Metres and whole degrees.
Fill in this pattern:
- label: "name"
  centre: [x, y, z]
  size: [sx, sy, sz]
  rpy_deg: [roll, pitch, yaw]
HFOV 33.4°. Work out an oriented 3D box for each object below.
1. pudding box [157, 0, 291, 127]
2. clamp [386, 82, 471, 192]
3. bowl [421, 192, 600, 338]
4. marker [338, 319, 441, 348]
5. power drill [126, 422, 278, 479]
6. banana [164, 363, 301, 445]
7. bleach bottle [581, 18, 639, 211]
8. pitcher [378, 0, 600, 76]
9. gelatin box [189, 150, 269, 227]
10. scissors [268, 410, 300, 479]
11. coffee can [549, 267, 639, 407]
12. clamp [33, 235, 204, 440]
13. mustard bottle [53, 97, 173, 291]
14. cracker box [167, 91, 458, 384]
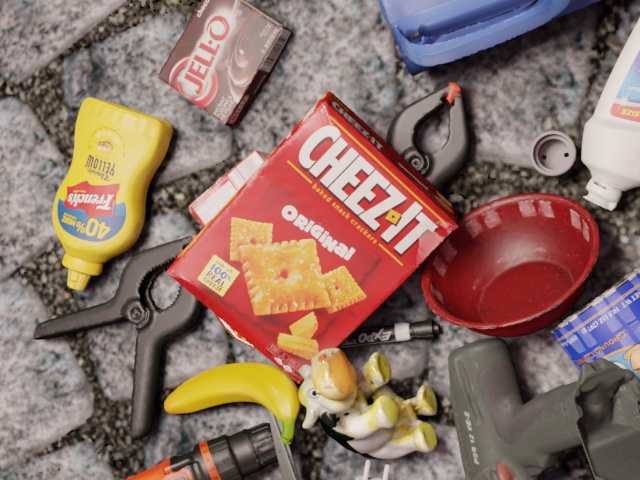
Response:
- label: "pudding box"
  centre: [-0.094, -0.182, 1.055]
  size: [0.090, 0.039, 0.113]
  rpy_deg: [35, 100, 13]
- label: "clamp"
  centre: [0.097, -0.062, 1.000]
  size: [0.120, 0.039, 0.171]
  rpy_deg: [36, 101, 1]
- label: "bowl"
  centre: [0.174, 0.032, 0.942]
  size: [0.162, 0.162, 0.055]
  rpy_deg: [-20, 127, 15]
- label: "marker"
  centre: [0.055, 0.090, 1.021]
  size: [0.121, 0.020, 0.020]
  rpy_deg: [-7, 88, 16]
- label: "power drill"
  centre: [-0.090, 0.288, 1.034]
  size: [0.184, 0.057, 0.187]
  rpy_deg: [-23, 86, -2]
- label: "banana"
  centre: [-0.078, 0.147, 1.020]
  size: [0.198, 0.069, 0.037]
  rpy_deg: [0, 130, 50]
- label: "bleach bottle"
  centre: [0.308, -0.139, 0.926]
  size: [0.103, 0.068, 0.251]
  rpy_deg: [28, 100, 15]
- label: "pitcher"
  centre: [0.169, -0.236, 0.928]
  size: [0.243, 0.145, 0.149]
  rpy_deg: [-17, 83, 13]
- label: "gelatin box"
  centre: [-0.075, -0.047, 1.031]
  size: [0.089, 0.073, 0.030]
  rpy_deg: [-39, 79, 13]
- label: "scissors"
  centre: [-0.004, 0.249, 0.994]
  size: [0.096, 0.016, 0.202]
  rpy_deg: [-5, 83, 23]
- label: "coffee can"
  centre: [0.279, 0.105, 0.912]
  size: [0.103, 0.102, 0.140]
  rpy_deg: [-38, 80, 13]
- label: "clamp"
  centre: [-0.189, 0.074, 1.084]
  size: [0.165, 0.036, 0.210]
  rpy_deg: [34, 97, 15]
- label: "mustard bottle"
  centre: [-0.220, -0.041, 1.082]
  size: [0.096, 0.058, 0.192]
  rpy_deg: [19, 96, 16]
- label: "cracker box"
  centre: [-0.006, 0.001, 0.963]
  size: [0.164, 0.072, 0.214]
  rpy_deg: [42, 106, -8]
